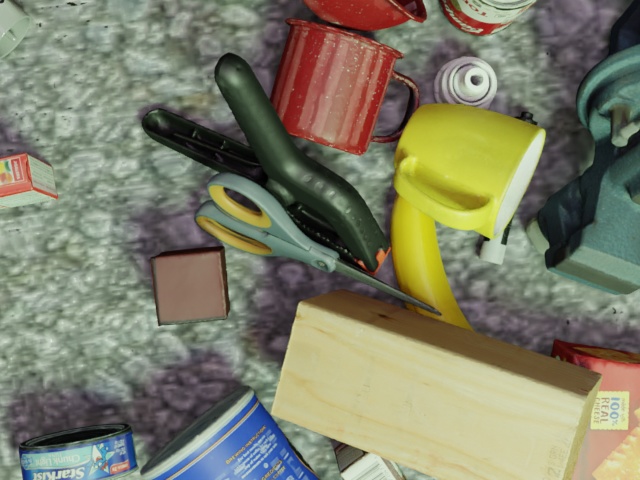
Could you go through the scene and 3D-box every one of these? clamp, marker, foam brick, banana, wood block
[{"bbox_3d":[-0.035,-0.047,0.795,0.209,0.165,0.036,43,66,-23],"label":"clamp"},{"bbox_3d":[0.148,-0.041,0.835,0.020,0.020,0.121,14,90,-2],"label":"marker"},{"bbox_3d":[-0.096,0.034,0.802,0.051,0.078,0.053,-6,93,-3],"label":"foam brick"},{"bbox_3d":[0.098,0.047,0.830,0.069,0.037,0.198,-34,95,-30],"label":"banana"},{"bbox_3d":[0.083,0.110,0.760,0.206,0.090,0.090,18,100,21],"label":"wood block"}]

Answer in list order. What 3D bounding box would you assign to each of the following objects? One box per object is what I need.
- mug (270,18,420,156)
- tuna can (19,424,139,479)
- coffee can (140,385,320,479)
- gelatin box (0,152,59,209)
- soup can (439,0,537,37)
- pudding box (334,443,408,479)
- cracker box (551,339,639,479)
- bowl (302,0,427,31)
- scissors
[{"bbox_3d":[0.018,-0.109,0.800,0.117,0.093,0.081,16,95,-16],"label":"mug"},{"bbox_3d":[-0.180,0.162,0.797,0.086,0.086,0.034,-8,89,-2],"label":"tuna can"},{"bbox_3d":[-0.050,0.194,0.792,0.103,0.103,0.140,-38,92,-1],"label":"coffee can"},{"bbox_3d":[-0.240,-0.041,0.790,0.073,0.089,0.030,-11,89,-2],"label":"gelatin box"},{"bbox_3d":[0.129,-0.193,0.791,0.068,0.102,0.068,0,91,-2],"label":"soup can"},{"bbox_3d":[0.057,0.202,0.802,0.039,0.090,0.113,-32,91,-3],"label":"pudding box"},{"bbox_3d":[0.273,0.175,0.812,0.213,0.072,0.164,9,95,-2],"label":"cracker box"},{"bbox_3d":[0.007,-0.206,0.772,0.055,0.162,0.162,-37,92,20],"label":"bowl"},{"bbox_3d":[-0.005,0.001,0.784,0.202,0.096,0.016,18,60,18],"label":"scissors"}]
